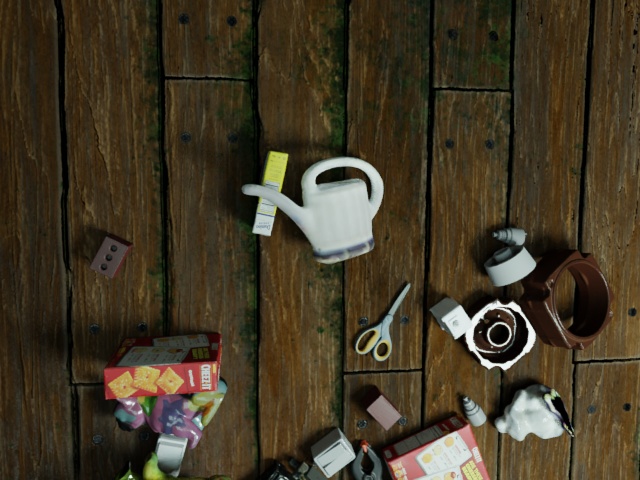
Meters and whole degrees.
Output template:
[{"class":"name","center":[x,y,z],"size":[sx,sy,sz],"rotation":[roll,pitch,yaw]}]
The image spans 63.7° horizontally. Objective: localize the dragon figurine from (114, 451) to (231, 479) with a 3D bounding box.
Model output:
[{"class":"dragon figurine","center":[-0.337,0.568,1.101],"size":[0.240,0.125,0.404],"rotation":[33,127,-29]}]

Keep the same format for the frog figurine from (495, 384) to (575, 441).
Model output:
[{"class":"frog figurine","center":[0.511,0.428,1.253],"size":[0.157,0.125,0.136],"rotation":[-33,112,33]}]

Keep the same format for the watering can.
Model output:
[{"class":"watering can","center":[0.003,-0.055,1.090],"size":[0.350,0.104,0.223],"rotation":[-16,100,-33]}]
